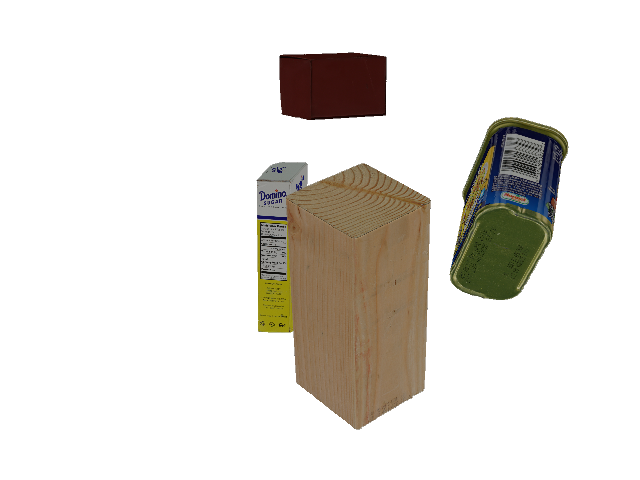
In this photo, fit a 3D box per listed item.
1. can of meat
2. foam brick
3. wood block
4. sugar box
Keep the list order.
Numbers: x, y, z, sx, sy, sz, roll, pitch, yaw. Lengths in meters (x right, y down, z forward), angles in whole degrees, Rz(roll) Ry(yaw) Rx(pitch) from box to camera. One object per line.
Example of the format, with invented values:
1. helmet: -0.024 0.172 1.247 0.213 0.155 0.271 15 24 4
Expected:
1. can of meat: 0.129 -0.019 0.739 0.057 0.084 0.102 17 -38 1
2. foam brick: 0.011 -0.131 0.905 0.078 0.051 0.053 -7 16 -30
3. wood block: 0.035 0.050 0.944 0.090 0.206 0.091 -25 40 -31
4. sugar box: -0.043 0.007 1.197 0.048 0.176 0.093 1 16 11
